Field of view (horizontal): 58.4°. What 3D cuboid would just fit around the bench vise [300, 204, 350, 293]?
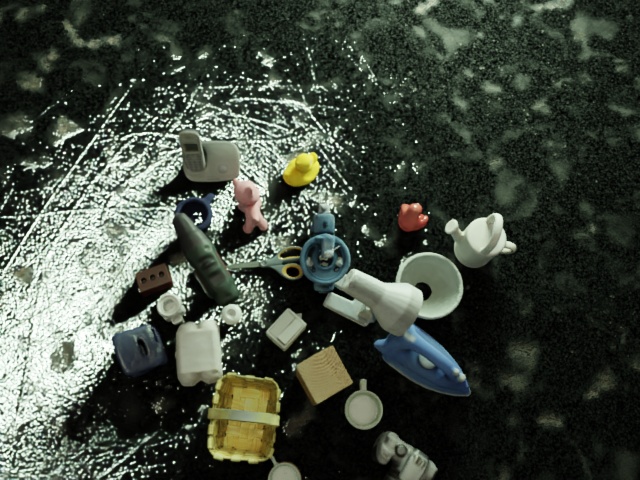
[{"bbox_3d":[0.001,0.008,1.362,0.121,0.220,0.207,-17,75,-8],"label":"bench vise"}]

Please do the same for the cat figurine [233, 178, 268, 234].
[{"bbox_3d":[-0.176,-0.092,1.435,0.067,0.118,0.128,-17,75,-8],"label":"cat figurine"}]

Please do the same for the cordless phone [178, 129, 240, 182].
[{"bbox_3d":[-0.277,-0.220,1.432,0.147,0.185,0.094,-5,73,-5],"label":"cordless phone"}]

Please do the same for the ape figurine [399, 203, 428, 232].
[{"bbox_3d":[0.238,-0.065,1.466,0.076,0.092,0.077,-37,78,-13],"label":"ape figurine"}]

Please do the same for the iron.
[{"bbox_3d":[0.260,0.280,1.336,0.258,0.141,0.119,35,74,7],"label":"iron"}]

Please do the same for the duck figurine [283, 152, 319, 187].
[{"bbox_3d":[-0.049,-0.190,1.490,0.105,0.086,0.077,-33,77,-12],"label":"duck figurine"}]

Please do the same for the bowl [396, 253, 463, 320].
[{"bbox_3d":[0.264,0.119,1.420,0.167,0.075,0.167,1,73,-3],"label":"bowl"}]

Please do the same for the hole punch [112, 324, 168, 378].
[{"bbox_3d":[-0.416,0.253,1.327,0.101,0.091,0.108,-24,76,-10],"label":"hole punch"}]

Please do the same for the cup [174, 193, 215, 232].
[{"bbox_3d":[-0.301,-0.060,1.429,0.091,0.095,0.118,37,74,8],"label":"cup"}]

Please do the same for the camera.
[{"bbox_3d":[0.172,0.522,1.277,0.143,0.101,0.137,34,74,7],"label":"camera"}]

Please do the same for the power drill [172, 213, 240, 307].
[{"bbox_3d":[-0.263,0.060,1.335,0.076,0.208,0.229,-33,78,-12],"label":"power drill"}]

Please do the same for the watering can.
[{"bbox_3d":[0.395,-0.003,1.403,0.173,0.194,0.101,-5,73,-5],"label":"watering can"}]

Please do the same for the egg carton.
[{"bbox_3d":[-0.284,0.265,1.343,0.107,0.069,0.150,-7,73,-6],"label":"egg carton"}]

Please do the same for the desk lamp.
[{"bbox_3d":[0.120,0.140,1.332,0.203,0.213,0.118,25,73,4],"label":"desk lamp"}]
